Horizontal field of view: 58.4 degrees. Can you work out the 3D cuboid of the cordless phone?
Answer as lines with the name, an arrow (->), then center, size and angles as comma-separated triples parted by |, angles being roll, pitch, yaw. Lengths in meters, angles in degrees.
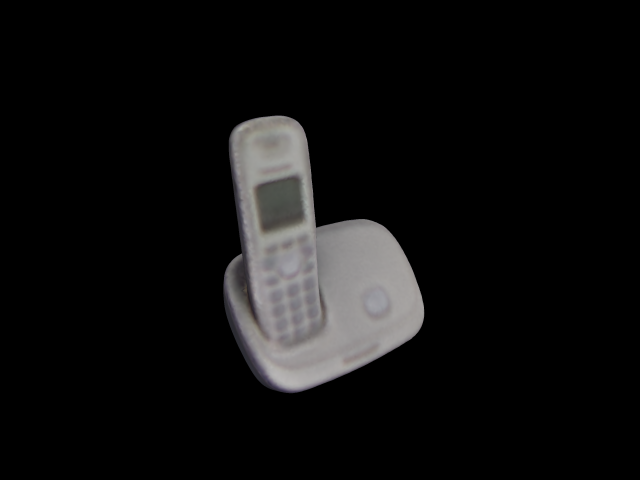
cordless phone -> 0.004, 0.001, 0.400 | 0.148, 0.185, 0.093 | -19, 34, -31
